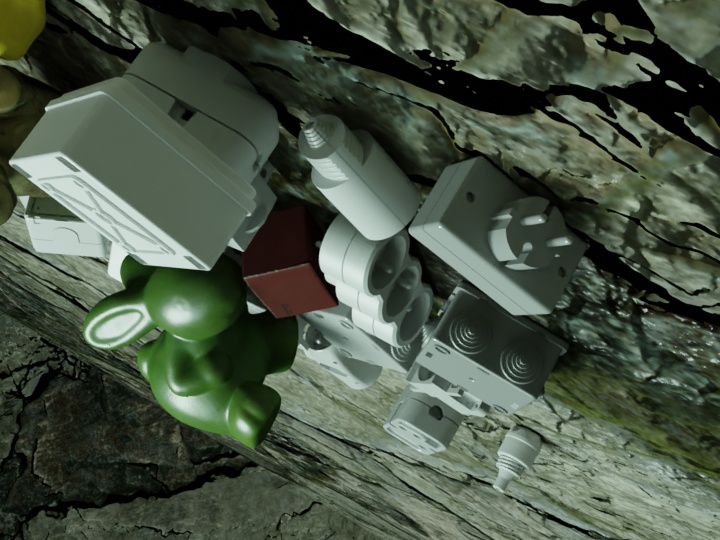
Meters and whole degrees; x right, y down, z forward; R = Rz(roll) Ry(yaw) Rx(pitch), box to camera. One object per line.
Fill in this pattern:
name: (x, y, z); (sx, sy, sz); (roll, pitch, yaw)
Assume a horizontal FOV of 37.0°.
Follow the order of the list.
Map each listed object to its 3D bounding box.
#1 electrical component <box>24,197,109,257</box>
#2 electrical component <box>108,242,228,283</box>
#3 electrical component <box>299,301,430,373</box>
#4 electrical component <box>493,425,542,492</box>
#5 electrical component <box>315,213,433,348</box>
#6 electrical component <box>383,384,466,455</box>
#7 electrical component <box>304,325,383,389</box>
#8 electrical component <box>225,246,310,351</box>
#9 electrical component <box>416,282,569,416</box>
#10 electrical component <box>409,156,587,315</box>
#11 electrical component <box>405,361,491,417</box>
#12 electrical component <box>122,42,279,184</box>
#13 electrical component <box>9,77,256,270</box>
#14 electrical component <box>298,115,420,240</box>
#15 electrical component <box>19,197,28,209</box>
electrical component: (-0.240, -0.063, 0.913); (0.062, 0.096, 0.061); (5, 147, -3)
electrical component: (-0.164, -0.021, 0.930); (0.100, 0.048, 0.099); (27, 124, 15)
electrical component: (0.000, 0.037, 0.876); (0.100, 0.048, 0.100); (10, 153, 51)
electrical component: (0.143, 0.178, 1.003); (0.035, 0.061, 0.035); (29, 164, 9)
electrical component: (0.000, 0.000, 0.761); (0.074, 0.052, 0.138); (27, 163, 26)
electrical component: (0.065, 0.134, 1.020); (0.054, 0.059, 0.095); (32, 164, -1)
electrical component: (-0.028, 0.074, 1.038); (0.079, 0.043, 0.077); (16, 157, 42)
electrical component: (-0.102, 0.024, 0.992); (0.121, 0.063, 0.078); (21, 161, 31)
electrical component: (0.092, 0.060, 0.779); (0.100, 0.048, 0.099); (30, 163, 3)
electrical component: (0.083, -0.018, 0.570); (0.083, 0.047, 0.076); (37, 163, -18)
electrical component: (0.081, 0.090, 0.899); (0.064, 0.042, 0.081); (34, 164, -20)
electrical component: (-0.099, -0.093, 0.656); (0.095, 0.059, 0.053); (29, 163, 7)
electrical component: (-0.132, -0.052, 0.622); (0.109, 0.056, 0.109); (40, 161, -27)
electrical component: (-0.005, -0.058, 0.620); (0.043, 0.043, 0.081); (12, 155, 48)
electrical component: (-0.289, -0.078, 1.031); (0.061, 0.061, 0.096); (31, 164, 2)
